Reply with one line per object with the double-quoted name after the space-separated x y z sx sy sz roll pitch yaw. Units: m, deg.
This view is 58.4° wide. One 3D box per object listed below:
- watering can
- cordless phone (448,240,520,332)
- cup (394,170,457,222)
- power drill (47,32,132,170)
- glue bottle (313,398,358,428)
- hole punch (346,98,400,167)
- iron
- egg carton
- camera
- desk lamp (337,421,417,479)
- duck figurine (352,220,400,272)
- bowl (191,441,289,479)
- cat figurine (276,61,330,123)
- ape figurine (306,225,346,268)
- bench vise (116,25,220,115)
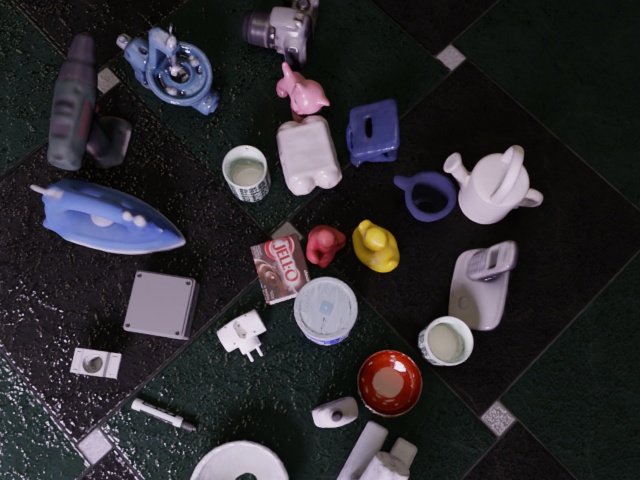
0.304 -0.101 1.003 0.173 0.194 0.101 -1 76 1 "watering can"
0.282 0.076 0.966 0.094 0.185 0.148 9 77 3 "cordless phone"
0.184 -0.076 1.050 0.117 0.095 0.092 28 78 7 "cup"
-0.416 -0.223 1.035 0.075 0.208 0.230 8 77 3 "power drill"
0.025 0.282 0.926 0.078 0.173 0.037 -16 76 -3 "glue bottle"
0.100 -0.204 1.084 0.101 0.091 0.109 -2 76 0 "hole punch"
-0.378 -0.046 1.026 0.258 0.141 0.119 14 77 4 "iron"
-0.023 -0.161 1.086 0.107 0.069 0.150 -15 77 -3 "egg carton"
-0.079 -0.434 1.136 0.136 0.101 0.143 12 77 4 "camera"
0.072 0.395 0.877 0.118 0.213 0.203 28 78 7 "desk lamp"
0.103 0.007 1.036 0.077 0.086 0.104 -36 78 -7 "duck figurine"
-0.129 0.416 0.946 0.167 0.075 0.167 0 76 1 "bowl"
-0.035 -0.284 1.091 0.067 0.118 0.127 -32 78 -6 "cat figurine"
0.009 0.004 1.035 0.078 0.092 0.076 -15 77 -3 "ape figurine"
-0.297 -0.324 1.052 0.207 0.220 0.121 14 77 4 "bench vise"
